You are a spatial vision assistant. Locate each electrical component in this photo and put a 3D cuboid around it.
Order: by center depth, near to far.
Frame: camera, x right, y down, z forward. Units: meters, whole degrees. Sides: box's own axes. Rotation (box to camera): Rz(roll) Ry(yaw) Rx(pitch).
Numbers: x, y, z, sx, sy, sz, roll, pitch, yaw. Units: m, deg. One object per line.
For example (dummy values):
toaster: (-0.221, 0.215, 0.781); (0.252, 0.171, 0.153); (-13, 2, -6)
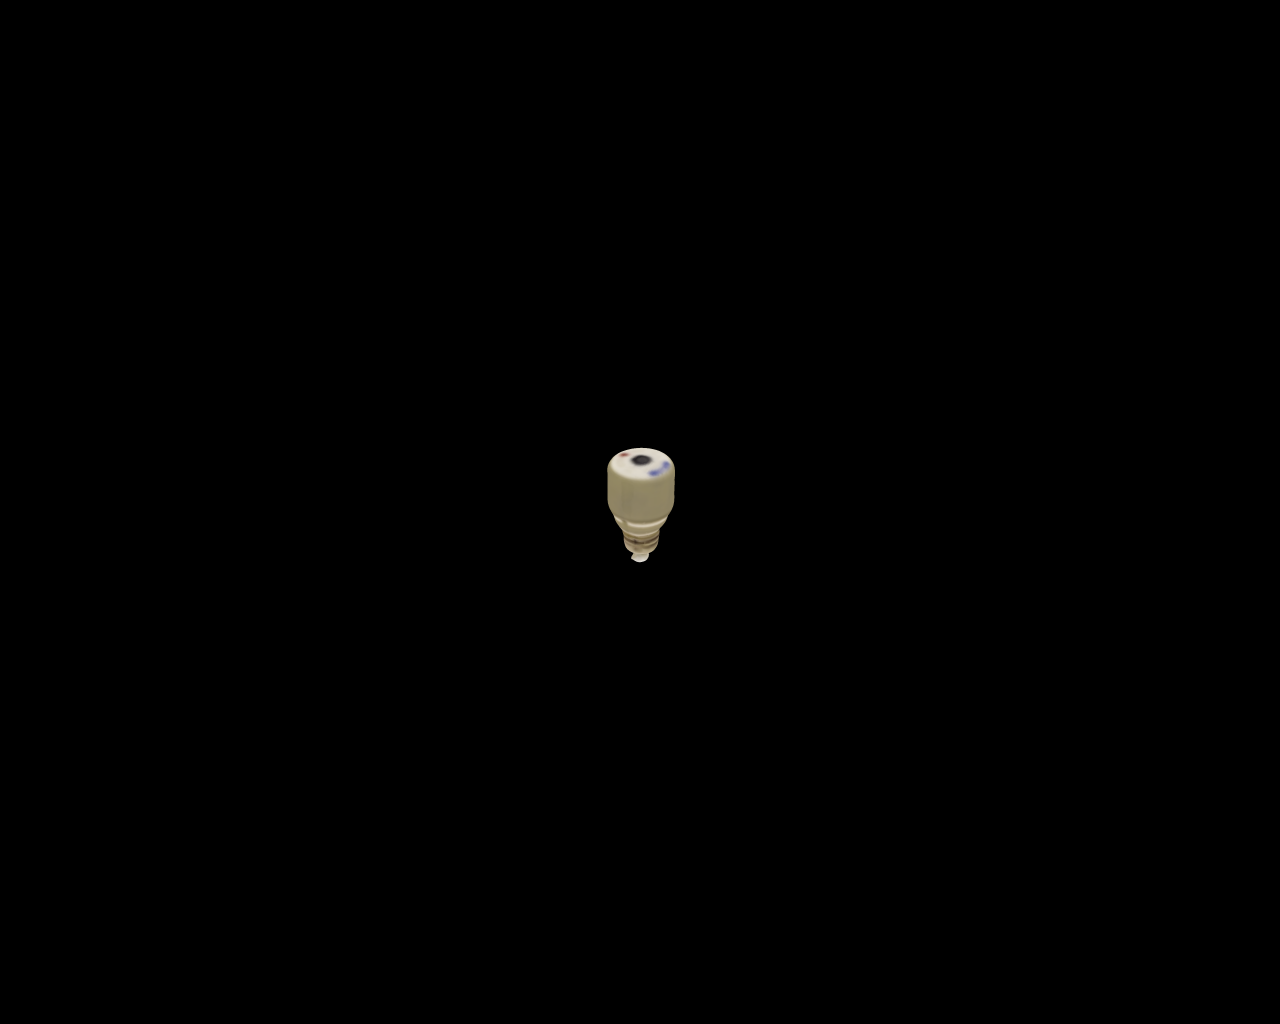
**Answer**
electrical component: (0.001, -0.003, 0.650); (0.040, 0.078, 0.040); (0, 33, 0)
